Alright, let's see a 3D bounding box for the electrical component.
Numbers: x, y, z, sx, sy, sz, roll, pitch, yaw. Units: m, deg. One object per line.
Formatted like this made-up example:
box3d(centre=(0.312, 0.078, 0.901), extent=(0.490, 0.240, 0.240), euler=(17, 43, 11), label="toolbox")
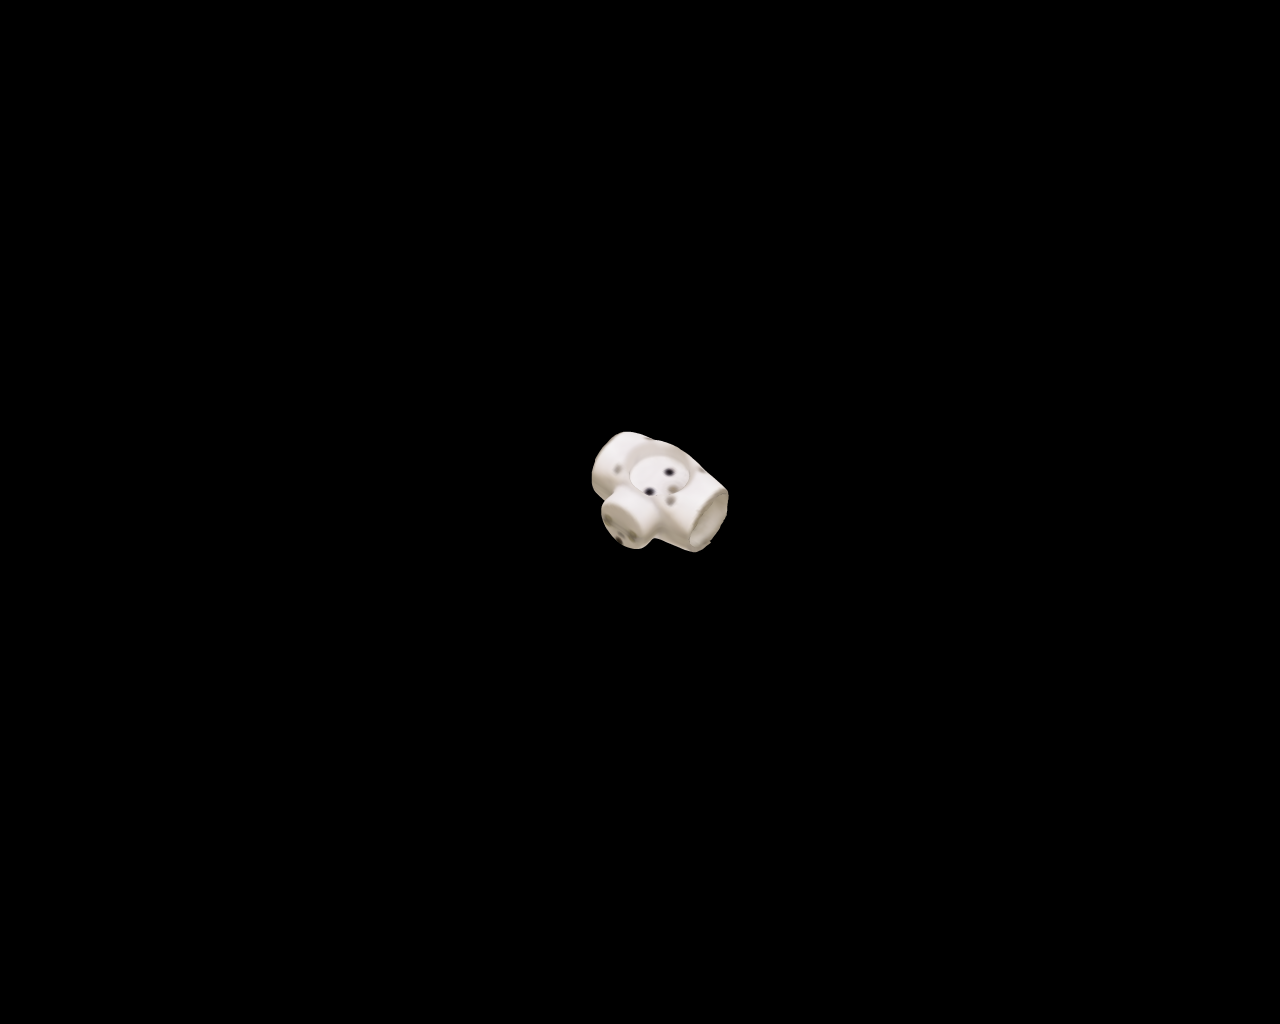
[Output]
box3d(centre=(0.001, -0.003, 0.650), extent=(0.077, 0.044, 0.079), euler=(33, 58, 24), label="electrical component")
